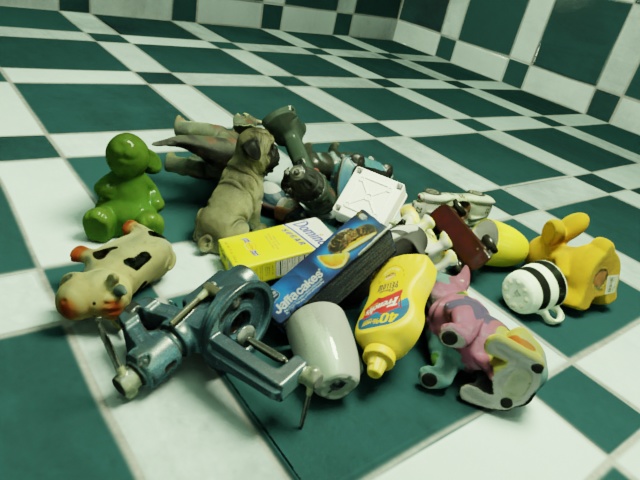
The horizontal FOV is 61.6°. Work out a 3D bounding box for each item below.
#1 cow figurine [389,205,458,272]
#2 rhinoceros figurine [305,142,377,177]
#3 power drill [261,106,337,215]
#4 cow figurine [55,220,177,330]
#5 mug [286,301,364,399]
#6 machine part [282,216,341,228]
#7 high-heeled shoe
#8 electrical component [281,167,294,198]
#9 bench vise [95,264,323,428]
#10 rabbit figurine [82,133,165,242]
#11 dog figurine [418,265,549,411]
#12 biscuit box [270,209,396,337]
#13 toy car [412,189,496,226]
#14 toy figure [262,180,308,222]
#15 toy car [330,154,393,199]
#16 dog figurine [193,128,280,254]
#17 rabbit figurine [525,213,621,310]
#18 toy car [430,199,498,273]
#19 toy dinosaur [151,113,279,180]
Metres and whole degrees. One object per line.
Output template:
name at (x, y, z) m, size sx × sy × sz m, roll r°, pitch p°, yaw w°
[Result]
cow figurine at (0.173, 0.001, 0.997) m, size 0.098 × 0.068 × 0.167 m, roll -29°, pitch 37°, yaw -3°
rhinoceros figurine at (0.044, -0.177, 1.258) m, size 0.190 × 0.073 × 0.112 m, roll 0°, pitch 30°, yaw -21°
power drill at (-0.037, -0.152, 1.017) m, size 0.207 × 0.086 × 0.231 m, roll 60°, pitch 6°, yaw 24°
cow figurine at (-0.272, 0.049, 0.727) m, size 0.127 × 0.085 × 0.195 m, roll 16°, pitch 27°, yaw 19°
mug at (0.014, 0.149, 0.680) m, size 0.109 × 0.081 × 0.107 m, roll 39°, pitch 20°, yaw -37°
machine part at (-0.002, -0.003, 0.971) m, size 0.139 × 0.039 × 0.084 m, roll 15°, pitch 37°, yaw 0°
high-heeled shoe at (0.067, 0.028, 0.879) m, size 0.249 × 0.086 × 0.145 m, roll -10°, pitch 27°, yaw -11°
electrical component at (-0.038, -0.122, 1.155) m, size 0.102 × 0.045 × 0.078 m, roll 7°, pitch 28°, yaw -11°
bench vise at (-0.112, 0.122, 0.625) m, size 0.241 × 0.128 × 0.223 m, roll 24°, pitch 33°, yaw 27°
rabbit figurine at (-0.304, -0.097, 0.877) m, size 0.121 × 0.170 × 0.159 m, roll 8°, pitch 30°, yaw -9°
dog figurine at (0.218, 0.122, 0.770) m, size 0.192 × 0.108 × 0.219 m, roll 17°, pitch 26°, yaw 8°
biscuit box at (0.012, 0.049, 0.750) m, size 0.203 × 0.062 × 0.059 m, roll -41°, pitch 52°, yaw -11°
toy car at (0.286, -0.068, 1.160) m, size 0.202 × 0.073 × 0.056 m, roll -1°, pitch 31°, yaw -24°
toy figure at (-0.077, -0.067, 1.035) m, size 0.155 × 0.057 × 0.064 m, roll 35°, pitch 74°, yaw 32°
toy car at (0.079, -0.132, 1.169) m, size 0.161 × 0.109 × 0.103 m, roll 0°, pitch 13°, yaw -39°
dog figurine at (-0.143, -0.085, 0.901) m, size 0.121 × 0.190 × 0.172 m, roll 15°, pitch 31°, yaw 3°
rabbit figurine at (0.450, 0.034, 0.996) m, size 0.122 × 0.162 × 0.173 m, roll -14°, pitch 19°, yaw -20°
toy car at (0.268, -0.004, 1.033) m, size 0.053 × 0.089 × 0.202 m, roll 49°, pitch 10°, yaw -34°
toy dinosaur at (-0.180, -0.169, 1.040) m, size 0.192 × 0.131 × 0.405 m, roll 4°, pitch 16°, yaw -1°
